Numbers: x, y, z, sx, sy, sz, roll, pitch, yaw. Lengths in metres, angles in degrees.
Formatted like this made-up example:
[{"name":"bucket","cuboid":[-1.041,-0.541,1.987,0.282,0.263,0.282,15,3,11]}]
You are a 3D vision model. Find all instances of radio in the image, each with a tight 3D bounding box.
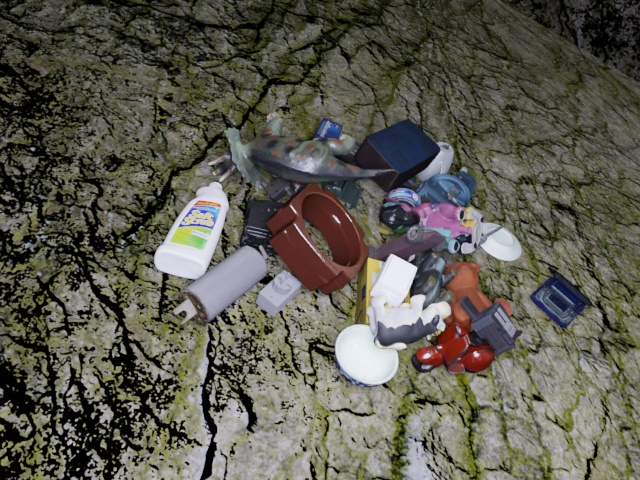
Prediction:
[{"name":"radio","cuboid":[0.197,-0.219,1.359,0.131,0.073,0.229,46,43,11]}]

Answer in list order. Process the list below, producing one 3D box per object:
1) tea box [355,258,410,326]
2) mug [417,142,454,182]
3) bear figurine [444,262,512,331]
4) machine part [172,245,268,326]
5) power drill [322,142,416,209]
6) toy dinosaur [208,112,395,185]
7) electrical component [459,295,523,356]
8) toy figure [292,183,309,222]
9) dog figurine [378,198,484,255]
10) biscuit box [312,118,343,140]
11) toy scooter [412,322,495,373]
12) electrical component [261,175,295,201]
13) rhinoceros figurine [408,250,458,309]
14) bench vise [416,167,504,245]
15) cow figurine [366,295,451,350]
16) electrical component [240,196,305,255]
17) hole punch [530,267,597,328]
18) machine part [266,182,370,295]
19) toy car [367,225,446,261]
[{"name":"tea box","cuboid":[0.129,0.128,1.101,0.098,0.068,0.170,16,46,-7]},{"name":"mug","cuboid":[0.319,-0.206,1.463,0.081,0.107,0.110,14,43,-8]},{"name":"bear figurine","cuboid":[0.321,0.110,1.156,0.120,0.131,0.196,-2,54,0]},{"name":"machine part","cuboid":[-0.179,0.083,1.012,0.079,0.079,0.243,37,44,14]},{"name":"power drill","cuboid":[0.115,-0.163,1.361,0.232,0.086,0.207,35,50,11]},{"name":"toy dinosaur","cuboid":[-0.056,-0.174,1.166,0.405,0.131,0.192,14,40,21]},{"name":"electrical component","cuboid":[0.319,0.149,1.010,0.075,0.048,0.119,-22,75,-53]},{"name":"toy figure","cuboid":[-0.040,-0.112,1.263,0.064,0.057,0.154,-17,57,-8]},{"name":"dog figurine","cuboid":[0.243,-0.040,1.242,0.219,0.108,0.191,15,7,38]},{"name":"biscuit box","cuboid":[0.002,-0.237,1.397,0.063,0.059,0.203,23,44,-1]},{"name":"toy scooter","cuboid":[0.278,0.206,1.042,0.184,0.135,0.075,1,47,-23]},{"name":"electrical component","cuboid":[-0.097,-0.120,1.252,0.063,0.021,0.094,-41,55,0]},{"name":"rhinoceros figurine","cuboid":[0.234,0.083,1.158,0.073,0.112,0.190,35,34,-12]},{"name":"bench vise","cuboid":[0.357,-0.100,1.375,0.224,0.128,0.240,32,49,4]},{"name":"cow figurine","cuboid":[0.173,0.155,0.999,0.167,0.068,0.098,2,58,-15]},{"name":"electrical component","cuboid":[-0.100,-0.029,1.163,0.134,0.058,0.115,11,48,-12]},{"name":"hole punch","cuboid":[0.573,0.138,1.274,0.142,0.092,0.115,44,18,23]},{"name":"machine part","cuboid":[-0.002,-0.003,1.102,0.201,0.087,0.201,52,33,-8]},{"name":"toy car","cuboid":[0.175,0.014,1.139,0.089,0.202,0.053,20,58,-33]}]
